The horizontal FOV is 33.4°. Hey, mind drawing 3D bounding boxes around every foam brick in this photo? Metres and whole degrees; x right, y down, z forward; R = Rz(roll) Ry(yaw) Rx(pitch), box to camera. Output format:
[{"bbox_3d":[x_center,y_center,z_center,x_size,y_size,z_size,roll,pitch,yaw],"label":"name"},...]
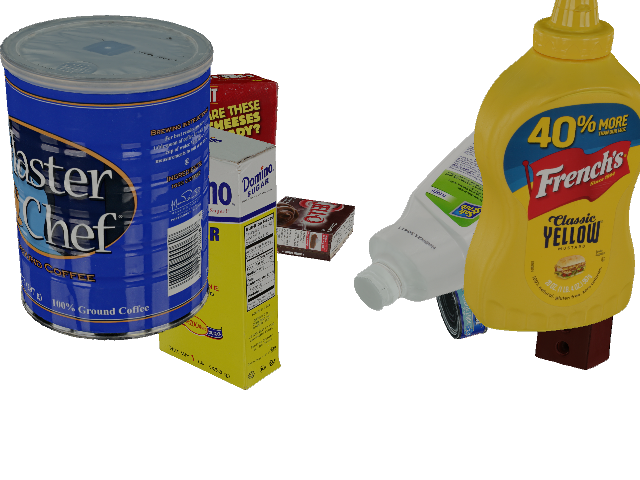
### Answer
[{"bbox_3d":[0.232,0.071,0.968,0.053,0.078,0.051,13,18,36],"label":"foam brick"}]

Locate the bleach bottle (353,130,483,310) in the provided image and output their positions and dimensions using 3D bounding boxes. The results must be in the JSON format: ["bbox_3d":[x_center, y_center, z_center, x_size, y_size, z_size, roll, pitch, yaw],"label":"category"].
[{"bbox_3d":[0.116,-0.030,0.815,0.250,0.068,0.103,-36,44,-28],"label":"bleach bottle"}]

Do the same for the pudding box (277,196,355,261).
[{"bbox_3d":[-0.015,-0.015,1.254,0.090,0.039,0.113,7,23,13],"label":"pudding box"}]

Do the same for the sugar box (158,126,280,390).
[{"bbox_3d":[-0.076,0.010,0.757,0.093,0.176,0.048,18,34,35],"label":"sugar box"}]

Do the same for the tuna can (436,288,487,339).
[{"bbox_3d":[0.154,0.065,1.180,0.033,0.086,0.086,-14,2,-8],"label":"tuna can"}]

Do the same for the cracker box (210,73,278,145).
[{"bbox_3d":[-0.130,-0.049,1.025,0.163,0.214,0.072,-7,20,-29],"label":"cracker box"}]

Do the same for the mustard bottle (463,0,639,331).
[{"bbox_3d":[0.132,-0.045,0.587,0.096,0.192,0.058,-5,27,-9],"label":"mustard bottle"}]

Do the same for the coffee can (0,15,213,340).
[{"bbox_3d":[-0.108,-0.034,0.554,0.103,0.140,0.103,3,28,-2],"label":"coffee can"}]
